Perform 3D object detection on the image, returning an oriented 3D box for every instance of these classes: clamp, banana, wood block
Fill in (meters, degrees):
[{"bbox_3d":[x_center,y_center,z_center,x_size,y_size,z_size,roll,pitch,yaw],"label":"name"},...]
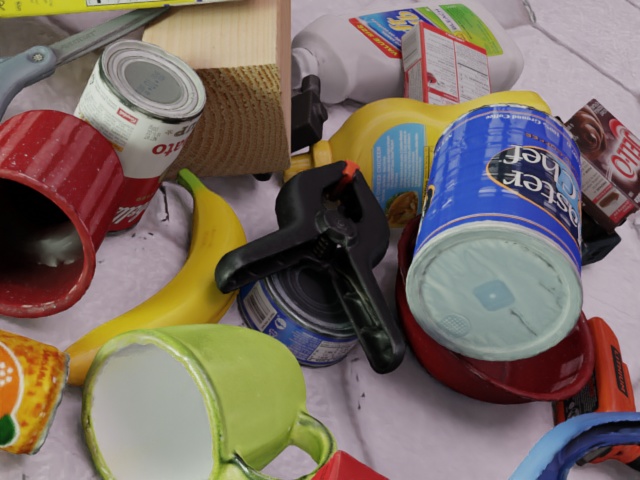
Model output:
[{"bbox_3d":[-0.004,0.001,0.660,0.120,0.039,0.171,28,32,-20],"label":"clamp"},{"bbox_3d":[-0.085,0.028,0.631,0.069,0.037,0.197,17,37,4],"label":"banana"},{"bbox_3d":[-0.068,-0.145,0.753,0.091,0.090,0.206,-4,44,2],"label":"wood block"}]

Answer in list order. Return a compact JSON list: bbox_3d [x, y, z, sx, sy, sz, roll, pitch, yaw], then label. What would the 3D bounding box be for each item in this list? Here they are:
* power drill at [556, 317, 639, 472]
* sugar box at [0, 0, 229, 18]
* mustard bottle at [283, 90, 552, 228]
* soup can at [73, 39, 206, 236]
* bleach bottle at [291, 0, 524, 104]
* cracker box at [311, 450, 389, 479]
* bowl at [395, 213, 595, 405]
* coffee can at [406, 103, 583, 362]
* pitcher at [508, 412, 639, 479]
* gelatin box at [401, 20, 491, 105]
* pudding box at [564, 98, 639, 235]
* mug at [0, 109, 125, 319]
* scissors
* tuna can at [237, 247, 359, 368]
[{"bbox_3d":[0.261,0.128,0.780,0.187,0.057,0.184,26,39,-15],"label":"power drill"},{"bbox_3d":[-0.125,-0.185,0.693,0.176,0.048,0.093,-7,35,-1],"label":"sugar box"},{"bbox_3d":[0.068,-0.056,0.777,0.191,0.096,0.058,-4,31,-6],"label":"mustard bottle"},{"bbox_3d":[-0.118,-0.061,0.639,0.068,0.102,0.068,22,40,-20],"label":"soup can"},{"bbox_3d":[0.066,-0.154,0.918,0.250,0.068,0.102,-18,66,-44],"label":"bleach bottle"},{"bbox_3d":[0.014,0.192,0.388,0.164,0.214,0.072,32,36,-8],"label":"cracker box"},{"bbox_3d":[0.109,0.056,0.736,0.162,0.055,0.162,22,40,-20],"label":"bowl"},{"bbox_3d":[0.114,-0.008,0.675,0.102,0.103,0.140,30,38,-10],"label":"coffee can"},{"bbox_3d":[0.132,0.180,0.560,0.242,0.145,0.149,12,43,-26],"label":"pitcher"},{"bbox_3d":[0.104,-0.125,0.871,0.073,0.030,0.089,16,60,-30],"label":"gelatin box"},{"bbox_3d":[0.233,-0.063,0.878,0.090,0.039,0.113,44,38,8],"label":"pudding box"},{"bbox_3d":[-0.166,-0.021,0.578,0.117,0.093,0.081,12,35,1],"label":"mug"},{"bbox_3d":[-0.192,-0.114,0.652,0.096,0.016,0.201,34,58,14],"label":"scissors"},{"bbox_3d":[-0.008,0.037,0.681,0.086,0.034,0.086,22,40,-20],"label":"tuna can"}]
